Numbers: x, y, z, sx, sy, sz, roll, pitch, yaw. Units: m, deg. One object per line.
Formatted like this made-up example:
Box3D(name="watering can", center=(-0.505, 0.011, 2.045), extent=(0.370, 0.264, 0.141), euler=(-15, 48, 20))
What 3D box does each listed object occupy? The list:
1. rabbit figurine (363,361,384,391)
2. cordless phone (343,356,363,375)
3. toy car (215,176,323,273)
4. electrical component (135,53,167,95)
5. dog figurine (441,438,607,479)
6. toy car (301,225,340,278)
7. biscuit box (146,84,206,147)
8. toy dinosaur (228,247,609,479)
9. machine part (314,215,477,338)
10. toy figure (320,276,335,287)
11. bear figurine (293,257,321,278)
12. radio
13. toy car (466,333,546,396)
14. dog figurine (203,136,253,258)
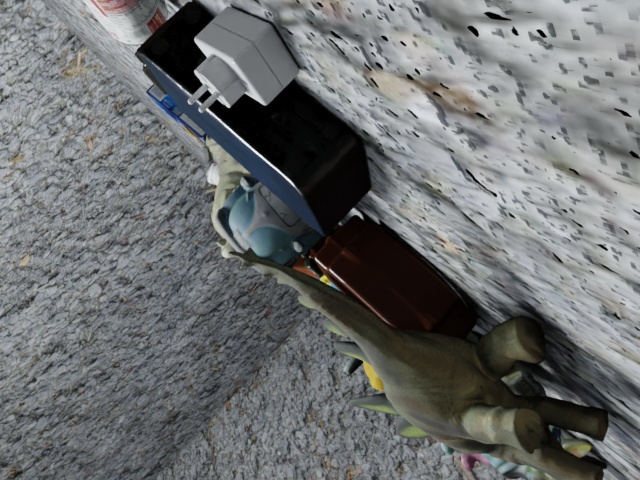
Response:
Box3D(name="rabbit figurine", center=(0.170, 0.206, 0.925), extent=(0.173, 0.122, 0.162), euler=(11, -128, -21))
Box3D(name="cordless phone", center=(0.112, 0.210, 1.142), extent=(0.089, 0.184, 0.146), euler=(39, 174, 2))
Box3D(name="toy car", center=(-0.029, -0.040, 0.614), extent=(0.109, 0.161, 0.103), euler=(52, 137, 5))
Box3D(name="electrical component", center=(-0.237, -0.261, 0.831), extent=(0.102, 0.045, 0.078), euler=(51, -160, -37))
Box3D(name="dog figurine", center=(0.314, 0.298, 0.828), extent=(0.219, 0.191, 0.108), euler=(-9, 133, 39))
Box3D(name="toy car", center=(-0.002, -0.002, 0.824), extent=(0.053, 0.089, 0.202), euler=(38, 175, 17))
Box3D(name="biscuit box", center=(-0.214, -0.215, 0.907), extent=(0.203, 0.059, 0.062), euler=(40, 174, 35))
Box3D(name="toy dinosaur", center=(0.120, 0.141, 0.512), extent=(0.199, 0.105, 0.470), euler=(-16, 128, 47))
Box3D(name="machine part", center=(0.096, 0.070, 0.690), extent=(0.202, 0.087, 0.201), euler=(40, 174, 17))
Box3D(name="toy figure", center=(0.058, 0.065, 0.976), extent=(0.082, 0.089, 0.180), euler=(55, 169, 15))
Box3D(name="bear figurine", center=(-0.041, -0.021, 1.004), extent=(0.195, 0.132, 0.120), euler=(104, 161, -51))
Box3D(name="radio", center=(-0.060, -0.112, 0.510), extent=(0.230, 0.073, 0.131), euler=(41, 173, 14))
Box3D(name="toy car", center=(0.219, 0.163, 0.682), extent=(0.073, 0.056, 0.202), euler=(50, 173, -1))
Box3D(name="dog figurine", center=(-0.124, -0.078, 0.761), extent=(0.191, 0.172, 0.121), euler=(30, 157, 39))
